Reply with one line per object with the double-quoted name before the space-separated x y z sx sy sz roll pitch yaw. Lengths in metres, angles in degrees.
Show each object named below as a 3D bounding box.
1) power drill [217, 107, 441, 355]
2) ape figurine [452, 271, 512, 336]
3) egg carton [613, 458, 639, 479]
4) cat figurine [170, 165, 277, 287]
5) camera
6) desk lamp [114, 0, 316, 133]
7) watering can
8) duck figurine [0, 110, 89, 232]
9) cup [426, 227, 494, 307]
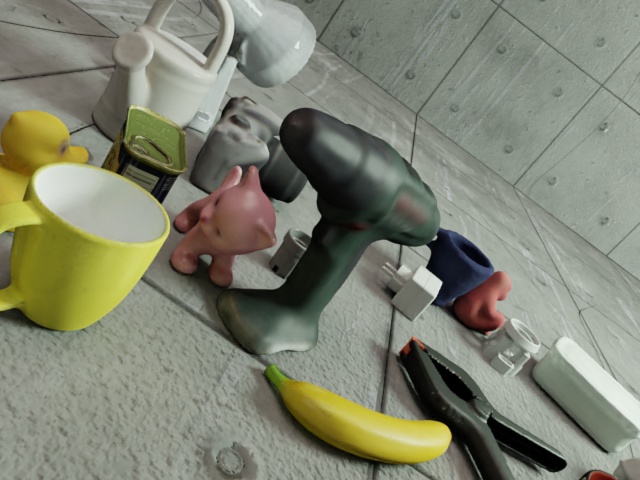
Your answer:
"power drill" 0.005 0.002 0.492 0.230 0.208 0.075 7 37 -51
"ape figurine" 0.244 0.085 0.838 0.076 0.092 0.077 28 24 -21
"egg carton" 0.384 0.316 0.628 0.107 0.069 0.150 35 22 -5
"cat figurine" -0.082 -0.022 0.529 0.067 0.117 0.127 25 25 -27
"camera" -0.076 -0.106 0.724 0.137 0.100 0.143 31 23 -15
"desk lamp" -0.135 -0.259 0.784 0.204 0.213 0.117 13 32 -45
"watering can" -0.166 -0.193 0.634 0.101 0.194 0.172 30 23 -18
"duck figurine" -0.226 -0.059 0.429 0.105 0.086 0.077 11 34 -47
"cup" 0.174 0.039 0.819 0.117 0.095 0.092 39 22 5
